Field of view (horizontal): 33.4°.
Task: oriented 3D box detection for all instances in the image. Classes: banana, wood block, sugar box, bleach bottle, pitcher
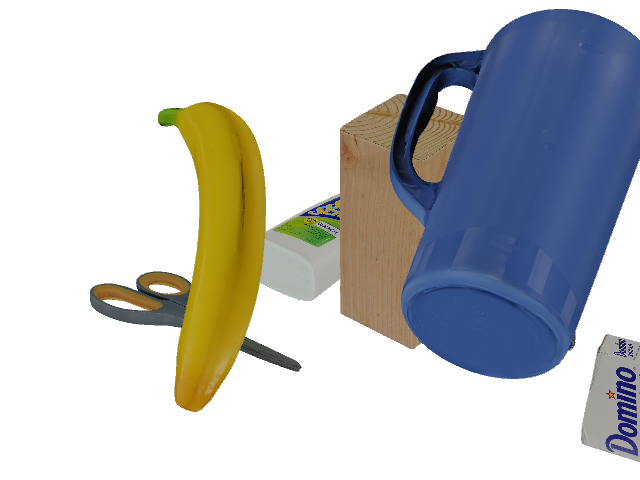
[{"bbox_3d":[-0.057,-0.006,0.591,0.037,0.198,0.070,16,-38,-33],"label":"banana"},{"bbox_3d":[0.079,-0.016,0.986,0.091,0.206,0.090,25,43,33],"label":"wood block"},{"bbox_3d":[0.307,0.146,0.867,0.176,0.093,0.048,13,25,20],"label":"sugar box"},{"bbox_3d":[0.030,-0.020,1.275,0.103,0.068,0.250,22,39,30],"label":"bleach bottle"},{"bbox_3d":[0.131,-0.035,0.723,0.145,0.242,0.149,44,-38,-24],"label":"pitcher"}]

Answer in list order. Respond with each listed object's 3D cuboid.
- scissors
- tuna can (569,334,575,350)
[{"bbox_3d":[-0.093,0.062,0.881,0.202,0.016,0.096,13,23,17],"label":"scissors"},{"bbox_3d":[0.253,0.087,1.202,0.033,0.086,0.086,-15,2,-7],"label":"tuna can"}]
